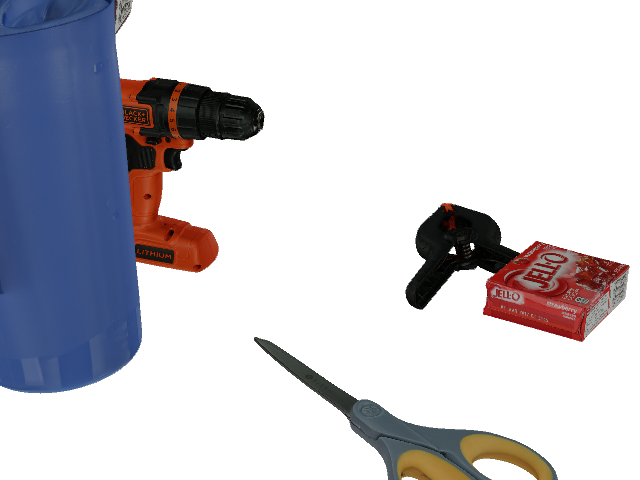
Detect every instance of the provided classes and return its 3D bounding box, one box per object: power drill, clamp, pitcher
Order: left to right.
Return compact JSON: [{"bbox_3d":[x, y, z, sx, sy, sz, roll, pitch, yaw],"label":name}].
[{"bbox_3d":[-0.185,-0.027,0.658,0.149,0.243,0.145,-10,26,-13],"label":"pitcher"},{"bbox_3d":[-0.140,-0.065,1.029,0.185,0.188,0.057,10,30,17],"label":"power drill"},{"bbox_3d":[0.139,0.009,0.968,0.120,0.039,0.171,-1,28,7],"label":"clamp"}]

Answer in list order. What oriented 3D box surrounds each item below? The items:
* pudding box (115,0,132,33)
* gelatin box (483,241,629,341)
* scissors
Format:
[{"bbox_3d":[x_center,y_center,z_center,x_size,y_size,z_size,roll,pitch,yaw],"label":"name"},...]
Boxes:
[{"bbox_3d":[-0.202,-0.177,0.817,0.090,0.039,0.113,14,36,3],"label":"pudding box"},{"bbox_3d":[0.166,0.034,0.750,0.073,0.030,0.089,16,27,31],"label":"gelatin box"},{"bbox_3d":[0.046,0.096,0.570,0.096,0.016,0.202,-6,29,-26],"label":"scissors"}]
